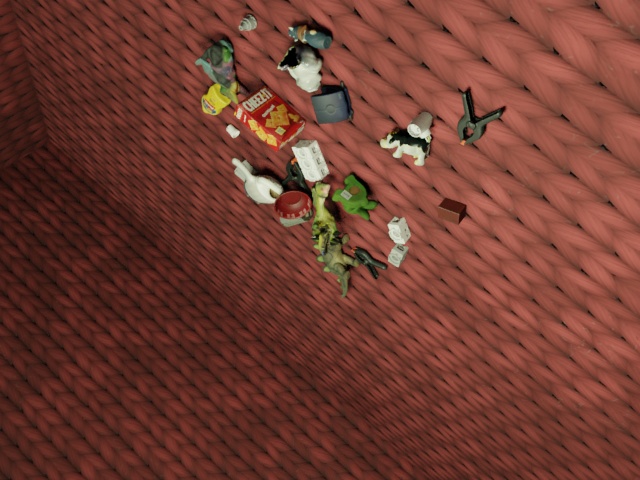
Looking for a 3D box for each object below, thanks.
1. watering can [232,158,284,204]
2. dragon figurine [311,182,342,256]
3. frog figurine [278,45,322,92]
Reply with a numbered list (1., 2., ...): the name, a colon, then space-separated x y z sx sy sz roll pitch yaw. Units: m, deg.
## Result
1. watering can: -0.267 -0.244 2.235 0.344 0.105 0.224 36 163 -25
2. dragon figurine: 0.006 -0.105 2.095 0.403 0.122 0.247 103 160 -67
3. frog figurine: -0.043 -0.563 1.697 0.137 0.124 0.158 -8 158 43
